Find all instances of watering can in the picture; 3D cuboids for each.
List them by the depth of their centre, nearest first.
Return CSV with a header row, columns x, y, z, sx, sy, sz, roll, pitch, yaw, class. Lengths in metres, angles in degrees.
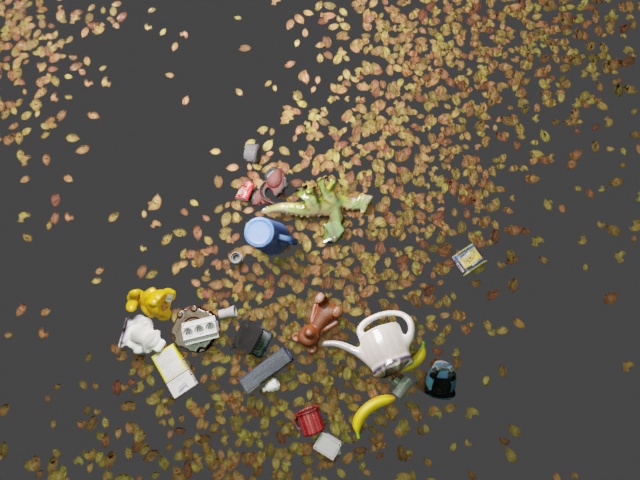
x,y,z,sx,sy,sz,roll,pitch,yaw,class
0.189,0.390,1.847,0.347,0.229,0.102,-24,-30,6,watering can

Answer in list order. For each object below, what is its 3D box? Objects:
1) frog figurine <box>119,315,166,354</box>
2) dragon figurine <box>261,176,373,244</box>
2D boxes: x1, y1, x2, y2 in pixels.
x,y,z,sx,sy,sz,roll,pitch,yaw,class
-0.648,0.354,1.904,0.159,0.139,0.121,16,-20,-14,frog figurine
0.006,-0.099,1.974,0.411,0.243,0.121,-26,-4,-7,dragon figurine
